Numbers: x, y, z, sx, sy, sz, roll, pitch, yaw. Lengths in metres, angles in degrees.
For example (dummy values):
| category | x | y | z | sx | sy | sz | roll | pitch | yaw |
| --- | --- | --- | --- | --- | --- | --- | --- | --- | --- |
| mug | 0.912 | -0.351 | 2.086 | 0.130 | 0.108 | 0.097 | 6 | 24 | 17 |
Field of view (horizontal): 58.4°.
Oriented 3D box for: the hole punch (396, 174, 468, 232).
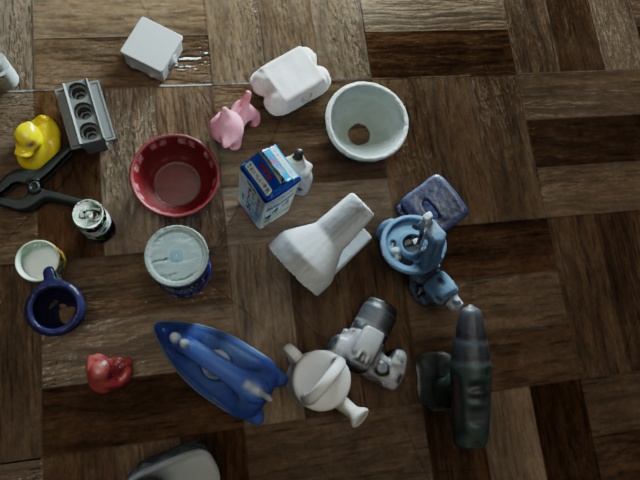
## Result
| category | x | y | z | sx | sy | sz | roll | pitch | yaw |
| --- | --- | --- | --- | --- | --- | --- | --- | --- | --- |
| hole punch | 0.218 | -0.057 | 1.119 | 0.101 | 0.091 | 0.108 | -36 | 85 | -15 |

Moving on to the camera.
| category | x | y | z | sx | sy | sz | roll | pitch | yaw |
| --- | --- | --- | --- | --- | --- | --- | --- | --- | --- |
| camera | 0.102 | 0.182 | 1.040 | 0.143 | 0.100 | 0.137 | 30 | 74 | -2 |

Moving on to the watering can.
| category | x | y | z | sx | sy | sz | roll | pitch | yaw |
| --- | --- | --- | --- | --- | --- | --- | --- | --- | --- |
| watering can | 0.008 | 0.240 | 0.963 | 0.173 | 0.194 | 0.101 | 23 | 75 | -3 |

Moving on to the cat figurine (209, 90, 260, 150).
| category | x | y | z | sx | sy | sz | roll | pitch | yaw |
| --- | --- | --- | --- | --- | --- | --- | --- | --- | --- |
| cat figurine | -0.164 | -0.226 | 1.080 | 0.067 | 0.117 | 0.128 | 32 | 74 | -1 |

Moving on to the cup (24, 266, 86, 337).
| category | x | y | z | sx | sy | sz | roll | pitch | yaw |
| --- | --- | --- | --- | --- | --- | --- | --- | --- | --- |
| cup | -0.440 | 0.107 | 0.970 | 0.092 | 0.095 | 0.118 | -14 | 80 | -12 |

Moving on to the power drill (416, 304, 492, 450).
| category | x | y | z | sx | sy | sz | roll | pitch | yaw |
| --- | --- | --- | --- | --- | --- | --- | --- | --- | --- |
| power drill | 0.234 | 0.237 | 0.994 | 0.076 | 0.208 | 0.229 | -1 | 77 | -9 |

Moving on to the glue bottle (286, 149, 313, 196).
| category | x | y | z | sx | sy | sz | roll | pitch | yaw |
| --- | --- | --- | --- | --- | --- | --- | --- | --- | --- |
| glue bottle | -0.046 | -0.130 | 1.049 | 0.078 | 0.173 | 0.037 | 21 | 75 | -4 |

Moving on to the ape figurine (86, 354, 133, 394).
| category | x | y | z | sx | sy | sz | roll | pitch | yaw |
| --- | --- | --- | --- | --- | --- | --- | --- | --- | --- |
| ape figurine | -0.359 | 0.220 | 0.959 | 0.078 | 0.092 | 0.076 | 41 | 74 | 2 |

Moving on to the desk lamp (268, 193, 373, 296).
| category | x | y | z | sx | sy | sz | roll | pitch | yaw |
| --- | --- | --- | --- | --- | --- | --- | --- | --- | --- |
| desk lamp | 0.009 | 0.004 | 1.007 | 0.203 | 0.213 | 0.118 | -43 | 87 | -15 |

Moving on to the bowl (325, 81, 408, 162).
| category | x | y | z | sx | sy | sz | roll | pitch | yaw |
| --- | --- | --- | --- | --- | --- | --- | --- | --- | --- |
| bowl | 0.087 | -0.225 | 1.144 | 0.167 | 0.074 | 0.167 | 2 | 77 | -9 |

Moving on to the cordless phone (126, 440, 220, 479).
| category | x | y | z | sx | sy | sz | roll | pitch | yaw |
| --- | --- | --- | --- | --- | --- | --- | --- | --- | --- |
| cordless phone | -0.234 | 0.383 | 0.894 | 0.148 | 0.185 | 0.094 | -24 | 82 | -13 |

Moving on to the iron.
| category | x | y | z | sx | sy | sz | roll | pitch | yaw |
| --- | --- | --- | --- | --- | --- | --- | --- | --- | --- |
| iron | -0.181 | 0.207 | 0.966 | 0.258 | 0.141 | 0.119 | 32 | 74 | -1 |

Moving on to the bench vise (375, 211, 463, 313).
| category | x | y | z | sx | sy | sz | roll | pitch | yaw |
| --- | --- | --- | --- | --- | --- | --- | --- | --- | --- |
| bench vise | 0.202 | 0.026 | 1.031 | 0.207 | 0.219 | 0.121 | 37 | 74 | 1 |

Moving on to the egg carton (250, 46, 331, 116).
| category | x | y | z | sx | sy | sz | roll | pitch | yaw |
| --- | --- | --- | --- | --- | --- | --- | --- | --- | --- |
| egg carton | -0.057 | -0.315 | 1.143 | 0.150 | 0.069 | 0.107 | -35 | 85 | -15 |

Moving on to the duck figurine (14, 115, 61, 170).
| category | x | y | z | sx | sy | sz | roll | pitch | yaw |
| --- | --- | --- | --- | --- | --- | --- | --- | --- | --- |
| duck figurine | -0.514 | -0.183 | 1.028 | 0.077 | 0.086 | 0.104 | 17 | 75 | -5 |
